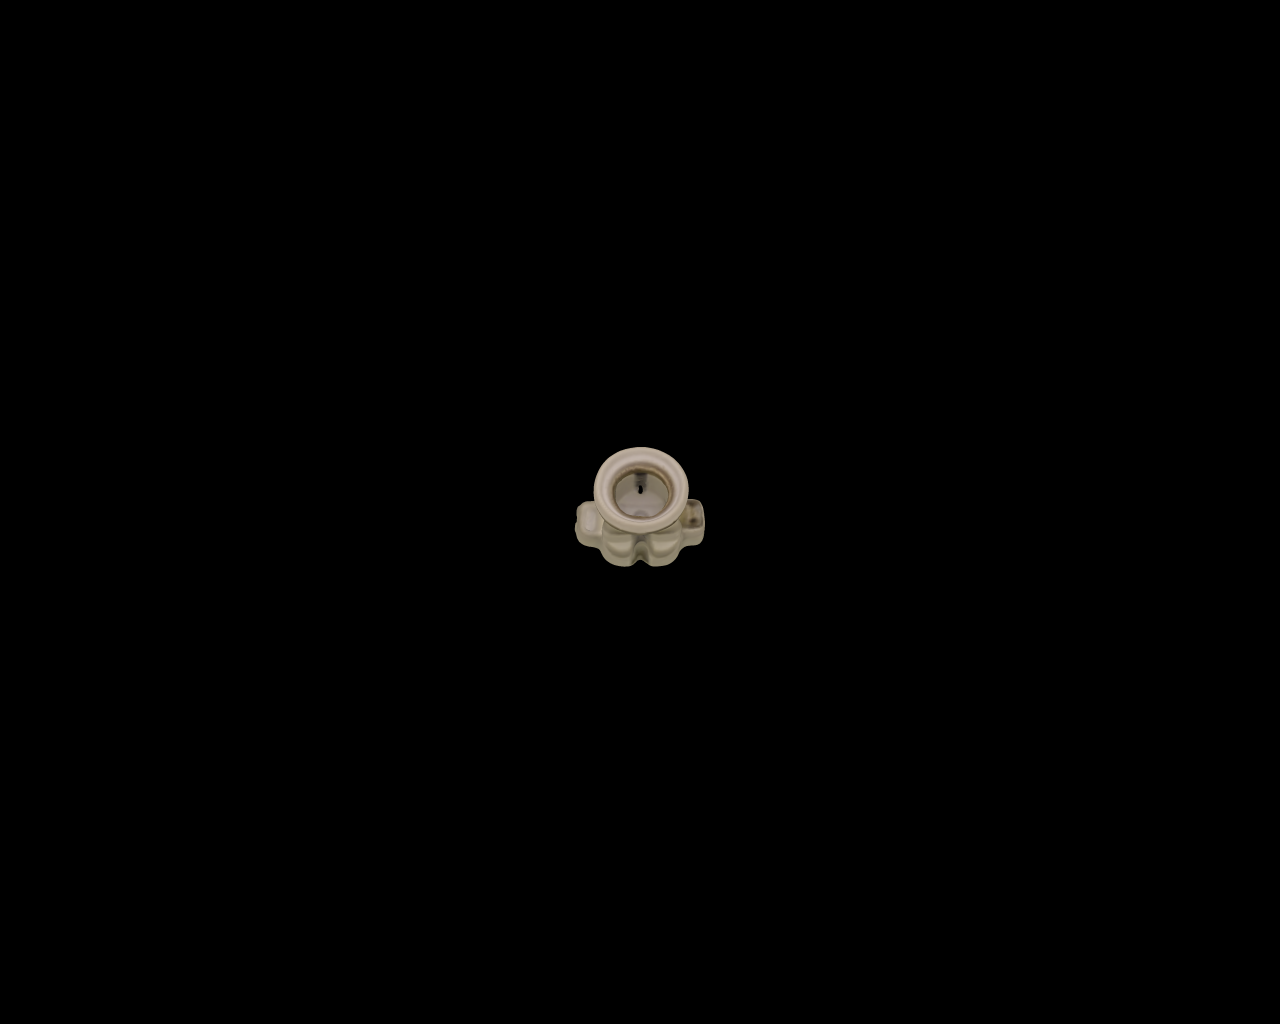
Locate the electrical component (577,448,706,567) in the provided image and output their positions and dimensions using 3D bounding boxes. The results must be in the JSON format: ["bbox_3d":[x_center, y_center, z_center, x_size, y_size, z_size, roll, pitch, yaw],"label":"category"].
[{"bbox_3d":[0.001,-0.003,0.650,0.078,0.058,0.056,0,-28,0],"label":"electrical component"}]
